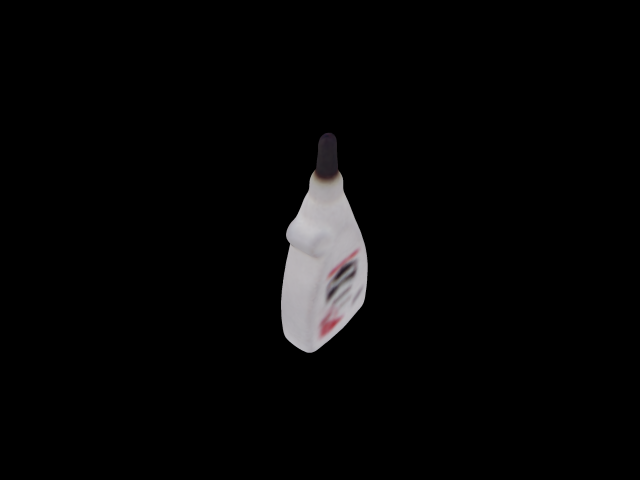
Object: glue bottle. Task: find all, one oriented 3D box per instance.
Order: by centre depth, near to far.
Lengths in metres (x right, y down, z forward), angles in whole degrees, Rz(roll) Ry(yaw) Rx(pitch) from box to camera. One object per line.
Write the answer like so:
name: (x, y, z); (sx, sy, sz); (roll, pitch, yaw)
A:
glue bottle: (0.004, 0.001, 0.400); (0.037, 0.173, 0.078); (26, 50, 26)
